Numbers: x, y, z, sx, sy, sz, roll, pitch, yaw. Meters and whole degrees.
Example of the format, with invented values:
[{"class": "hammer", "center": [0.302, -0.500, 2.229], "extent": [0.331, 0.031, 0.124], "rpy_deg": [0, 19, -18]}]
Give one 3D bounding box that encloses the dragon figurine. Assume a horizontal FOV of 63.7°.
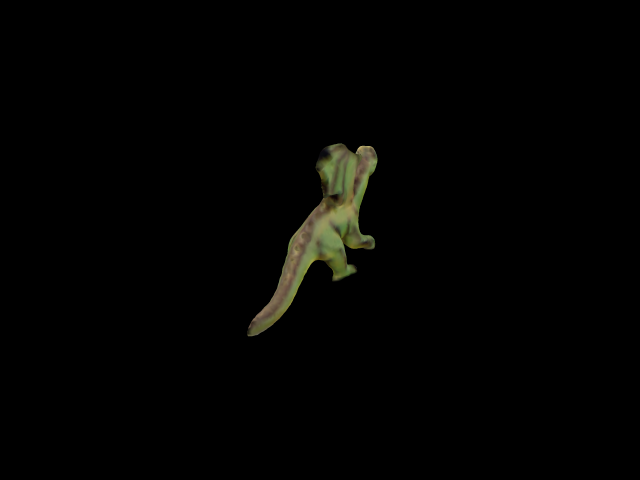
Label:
[{"class": "dragon figurine", "center": [0.003, -0.043, 0.850], "extent": [0.122, 0.237, 0.418], "rpy_deg": [14, 34, 23]}]
